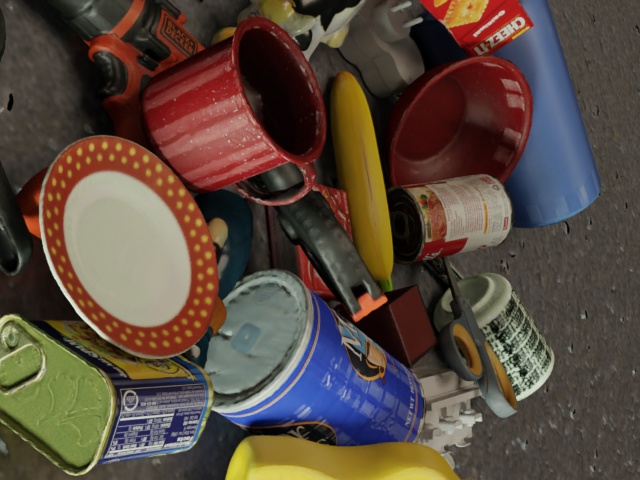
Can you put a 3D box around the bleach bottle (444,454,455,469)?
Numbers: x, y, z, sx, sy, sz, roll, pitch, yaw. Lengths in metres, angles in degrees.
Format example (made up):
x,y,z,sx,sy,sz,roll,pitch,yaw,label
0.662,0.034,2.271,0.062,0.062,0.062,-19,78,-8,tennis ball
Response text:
x,y,z,sx,sy,sz,roll,pitch,yaw,label
0.044,0.233,0.788,0.102,0.068,0.250,58,35,-12,bleach bottle

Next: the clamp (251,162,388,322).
x,y,z,sx,sy,sz,roll,pitch,yaw,label
-0.012,-0.018,0.748,0.171,0.039,0.120,59,0,9,clamp

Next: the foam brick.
x,y,z,sx,sy,sz,roll,pitch,yaw,label
0.042,0.073,0.829,0.052,0.078,0.051,-30,101,-55,foam brick

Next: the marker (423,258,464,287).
x,y,z,sx,sy,sz,roll,pitch,yaw,label
0.123,0.035,1.002,0.121,0.020,0.020,44,46,-35,marker

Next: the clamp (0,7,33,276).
x,y,z,sx,sy,sz,roll,pitch,yaw,label
-0.225,-0.094,0.565,0.164,0.036,0.210,16,62,-43,clamp

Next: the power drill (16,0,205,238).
x,y,z,sx,sy,sz,roll,pitch,yaw,label
-0.133,-0.083,0.667,0.184,0.057,0.187,37,50,-41,power drill

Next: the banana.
x,y,z,sx,sy,sz,roll,pitch,yaw,label
0.032,-0.051,0.893,0.070,0.037,0.198,126,-45,-83,banana

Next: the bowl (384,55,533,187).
x,y,z,sx,sy,sz,roll,pitch,yaw,label
0.114,-0.100,0.968,0.161,0.055,0.162,-19,128,-26,bowl

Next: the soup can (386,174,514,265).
x,y,z,sx,sy,sz,roll,pitch,yaw,label
0.109,-0.020,0.929,0.102,0.069,0.068,-10,85,-31,soup can

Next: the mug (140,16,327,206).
x,y,z,sx,sy,sz,roll,pitch,yaw,label
-0.048,-0.069,0.657,0.117,0.082,0.093,54,34,-27,mug

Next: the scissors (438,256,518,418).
x,y,z,sx,sy,sz,roll,pitch,yaw,label
0.111,0.057,0.888,0.096,0.016,0.202,31,30,-47,scissors

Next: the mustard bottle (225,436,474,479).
x,y,z,sx,sy,sz,roll,pitch,yaw,label
0.034,0.176,0.699,0.191,0.096,0.058,5,28,-18,mustard bottle

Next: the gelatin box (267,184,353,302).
x,y,z,sx,sy,sz,roll,pitch,yaw,label
-0.005,0.001,0.831,0.073,0.030,0.089,10,69,-51,gelatin box

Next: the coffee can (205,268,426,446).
x,y,z,sx,sy,sz,roll,pitch,yaw,label
-0.007,0.098,0.731,0.140,0.103,0.102,41,48,-38,coffee can

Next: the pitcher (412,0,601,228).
x,y,z,sx,sy,sz,roll,pitch,yaw,label
0.196,-0.142,1.086,0.149,0.145,0.243,-40,114,-39,pitcher

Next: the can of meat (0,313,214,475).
x,y,z,sx,sy,sz,roll,pitch,yaw,label
-0.122,0.081,0.587,0.083,0.102,0.057,6,106,-55,can of meat

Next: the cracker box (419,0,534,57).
x,y,z,sx,sy,sz,roll,pitch,yaw,label
0.084,-0.262,0.899,0.213,0.072,0.164,28,32,-59,cracker box
